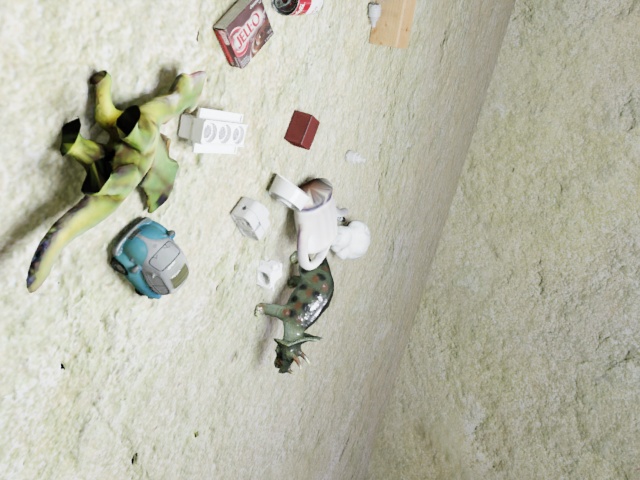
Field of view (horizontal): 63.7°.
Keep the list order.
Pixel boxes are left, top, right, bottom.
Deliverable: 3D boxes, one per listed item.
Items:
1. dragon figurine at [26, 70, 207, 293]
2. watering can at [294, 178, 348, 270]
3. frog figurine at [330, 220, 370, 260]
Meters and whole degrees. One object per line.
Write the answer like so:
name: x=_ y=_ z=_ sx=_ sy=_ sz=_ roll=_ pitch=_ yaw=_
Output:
dragon figurine: x=-0.291 y=-0.103 z=0.810 sx=0.413 sy=0.123 sz=0.240 roll=-67 pitch=163 yaw=-7
watering can: x=0.004 y=-0.071 z=1.414 sx=0.355 sy=0.104 sz=0.219 roll=-59 pitch=147 yaw=-52
frog figurine: x=0.095 y=-0.003 z=1.633 sx=0.137 sy=0.123 sz=0.159 roll=-51 pitch=167 yaw=4
